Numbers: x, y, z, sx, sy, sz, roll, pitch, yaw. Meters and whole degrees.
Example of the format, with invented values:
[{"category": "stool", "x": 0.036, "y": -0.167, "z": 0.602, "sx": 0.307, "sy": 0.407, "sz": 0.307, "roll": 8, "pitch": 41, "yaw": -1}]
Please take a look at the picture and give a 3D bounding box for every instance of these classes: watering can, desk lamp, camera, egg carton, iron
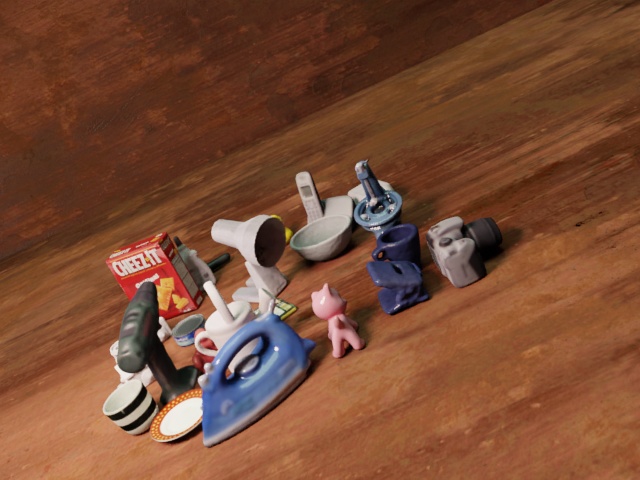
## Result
[{"category": "watering can", "x": -0.169, "y": 0.159, "z": 1.139, "sx": 0.173, "sy": 0.194, "sz": 0.100, "roll": -38, "pitch": 26, "yaw": -29}, {"category": "desk lamp", "x": -0.161, "y": 0.041, "z": 1.368, "sx": 0.202, "sy": 0.214, "sz": 0.118, "roll": -4, "pitch": 30, "yaw": 40}, {"category": "camera", "x": 0.290, "y": 0.005, "z": 1.133, "sx": 0.137, "sy": 0.101, "sz": 0.143, "roll": -24, "pitch": 22, "yaw": 2}, {"category": "egg carton", "x": 0.146, "y": -0.119, "z": 1.601, "sx": 0.107, "sy": 0.069, "sz": 0.150, "roll": -31, "pitch": 23, "yaw": -15}, {"category": "iron", "x": -0.134, "y": 0.228, "z": 1.017, "sx": 0.259, "sy": 0.142, "sz": 0.118, "roll": -39, "pitch": 26, "yaw": -32}]

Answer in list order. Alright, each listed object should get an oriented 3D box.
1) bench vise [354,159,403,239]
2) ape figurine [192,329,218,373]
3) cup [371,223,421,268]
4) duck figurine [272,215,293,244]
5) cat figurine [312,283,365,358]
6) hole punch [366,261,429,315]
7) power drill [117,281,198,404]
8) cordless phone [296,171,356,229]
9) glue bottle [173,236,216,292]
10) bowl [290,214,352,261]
[{"category": "bench vise", "x": 0.123, "y": -0.102, "z": 1.386, "sx": 0.121, "sy": 0.220, "sz": 0.207, "roll": -26, "pitch": 22, "yaw": -3}, {"category": "ape figurine", "x": -0.233, "y": 0.226, "z": 1.192, "sx": 0.077, "sy": 0.092, "sz": 0.076, "roll": -21, "pitch": 23, "yaw": 10}, {"category": "cup", "x": 0.167, "y": 0.033, "z": 1.206, "sx": 0.118, "sy": 0.095, "sz": 0.091, "roll": -34, "pitch": 24, "yaw": -22}, {"category": "duck figurine", "x": -0.127, "y": -0.029, "z": 1.660, "sx": 0.077, "sy": 0.086, "sz": 0.104, "roll": -17, "pitch": 24, "yaw": 19}, {"category": "cat figurine", "x": 0.026, "y": 0.140, "z": 1.081, "sx": 0.067, "sy": 0.118, "sz": 0.127, "roll": -25, "pitch": 22, "yaw": -1}, {"category": "hole punch", "x": 0.152, "y": 0.077, "z": 1.129, "sx": 0.101, "sy": 0.091, "sz": 0.108, "roll": -24, "pitch": 22, "yaw": 2}, {"category": "power drill", "x": -0.331, "y": 0.216, "z": 1.160, "sx": 0.075, "sy": 0.209, "sz": 0.229, "roll": -22, "pitch": 22, "yaw": 7}, {"category": "cordless phone", "x": 0.014, "y": -0.105, "z": 1.554, "sx": 0.147, "sy": 0.185, "sz": 0.094, "roll": -11, "pitch": 26, "yaw": 30}, {"category": "glue bottle", "x": -0.356, "y": 0.063, "z": 1.575, "sx": 0.078, "sy": 0.173, "sz": 0.037, "roll": -32, "pitch": 23, "yaw": -18}, {"category": "bowl", "x": 0.013, "y": 0.005, "z": 1.454, "sx": 0.167, "sy": 0.075, "sz": 0.167, "roll": -21, "pitch": 22, "yaw": 9}]
